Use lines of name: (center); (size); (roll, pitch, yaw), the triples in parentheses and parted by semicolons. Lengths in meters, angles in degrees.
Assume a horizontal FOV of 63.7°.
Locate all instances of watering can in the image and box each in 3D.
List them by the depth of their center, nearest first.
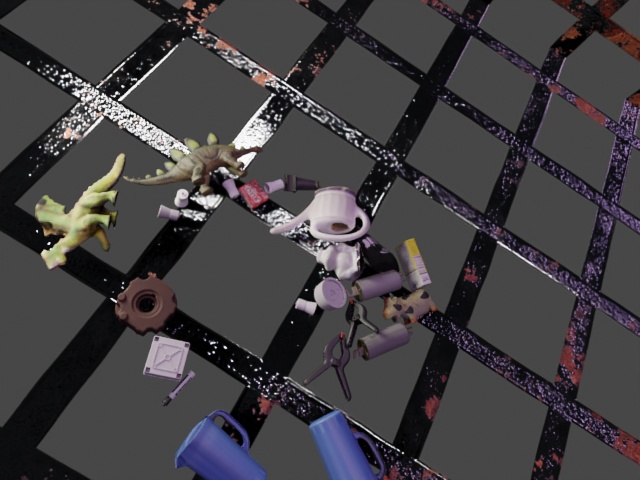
watering can: (0.006, -0.092, 1.836); (0.348, 0.230, 0.101); (3, -37, 3)

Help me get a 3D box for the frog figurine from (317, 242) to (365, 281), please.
frog figurine: (0.072, 0.078, 1.809); (0.159, 0.138, 0.122); (-7, -10, 17)

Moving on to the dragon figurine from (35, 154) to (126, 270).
dragon figurine: (-0.749, -0.095, 1.585); (0.243, 0.418, 0.120); (5, -26, -9)
